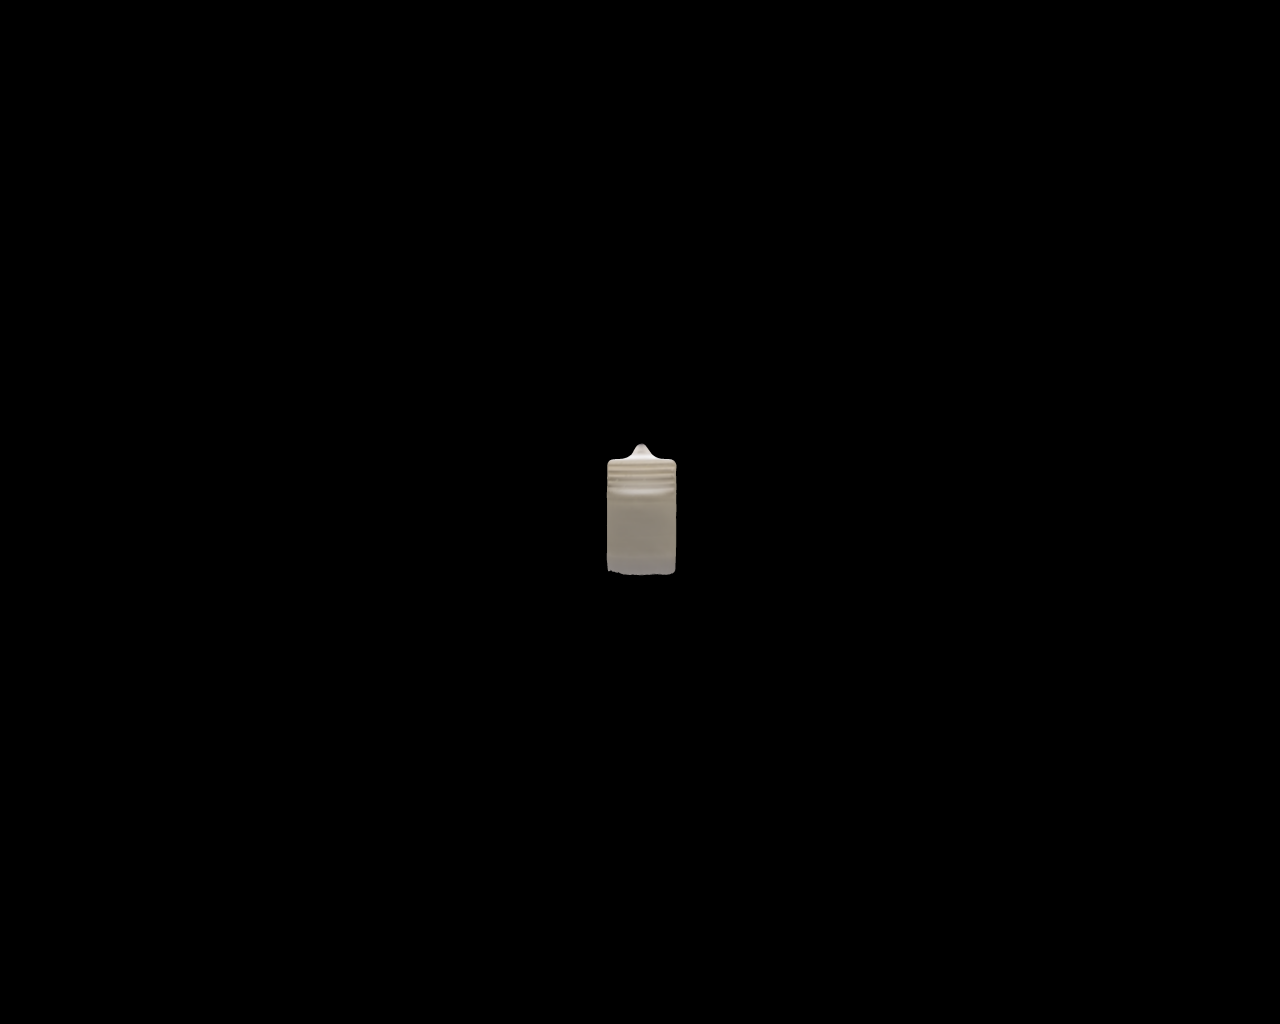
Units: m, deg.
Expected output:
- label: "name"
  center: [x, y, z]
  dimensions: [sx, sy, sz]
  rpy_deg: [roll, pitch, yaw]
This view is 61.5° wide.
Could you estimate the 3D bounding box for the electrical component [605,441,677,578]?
- label: "electrical component"
  center: [0.001, -0.003, 0.650]
  dimensions: [0.043, 0.081, 0.043]
  rpy_deg: [0, 2, 0]
